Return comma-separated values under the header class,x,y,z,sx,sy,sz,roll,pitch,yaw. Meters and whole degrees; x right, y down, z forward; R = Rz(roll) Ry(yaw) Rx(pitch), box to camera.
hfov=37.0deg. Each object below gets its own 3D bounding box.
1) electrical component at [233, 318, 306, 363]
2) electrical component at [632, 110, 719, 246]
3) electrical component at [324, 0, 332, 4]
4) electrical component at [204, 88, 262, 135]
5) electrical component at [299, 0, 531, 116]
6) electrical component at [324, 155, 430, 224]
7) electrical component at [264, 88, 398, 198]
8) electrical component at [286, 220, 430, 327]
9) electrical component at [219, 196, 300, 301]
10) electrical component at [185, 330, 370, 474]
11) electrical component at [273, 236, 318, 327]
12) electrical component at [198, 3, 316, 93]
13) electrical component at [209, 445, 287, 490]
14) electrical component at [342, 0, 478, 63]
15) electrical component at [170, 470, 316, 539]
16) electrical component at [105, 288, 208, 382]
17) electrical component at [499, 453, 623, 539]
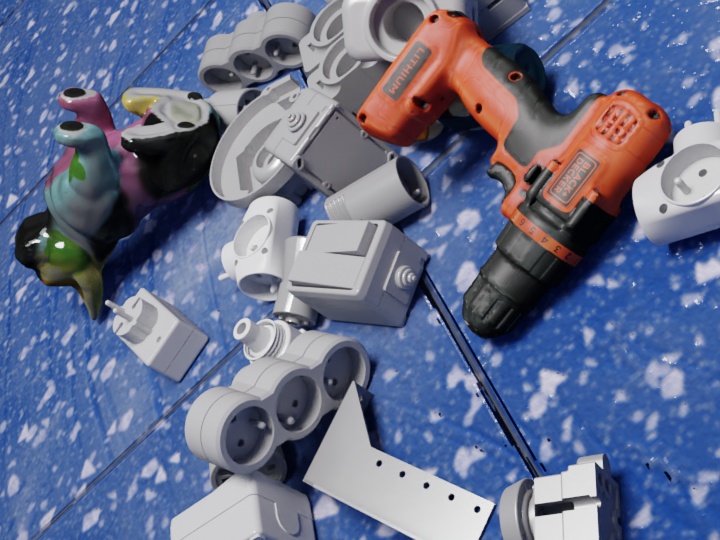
class,x,y,z,sx,sy,sz,roll,pitch,yaw
electrical component,-0.068,0.057,0.813,0.048,0.062,0.048,-26,47,31
electrical component,0.205,-0.061,0.636,0.077,0.044,0.079,-20,50,36
electrical component,-0.005,-0.318,1.031,0.074,0.052,0.138,-28,46,29
electrical component,-0.126,-0.152,1.040,0.081,0.043,0.043,5,67,47
electrical component,0.037,-0.207,0.901,0.186,0.060,0.105,-36,42,22
electrical component,0.009,-0.051,0.829,0.081,0.043,0.043,-28,45,29
electrical component,-0.029,-0.100,0.861,0.061,0.096,0.061,-53,38,0
electrical component,0.000,0.000,0.787,0.096,0.061,0.061,3,65,46
electrical component,-0.089,-0.013,0.899,0.079,0.044,0.077,-22,49,34
electrical component,-0.066,0.087,0.754,0.138,0.052,0.074,-30,24,-36
electrical component,-0.045,0.011,0.841,0.044,0.044,0.065,-5,64,44
electrical component,-0.098,-0.229,1.061,0.138,0.052,0.073,-15,52,38
electrical component,-0.084,0.131,0.782,0.055,0.055,0.047,-40,37,17
electrical component,0.037,-0.187,0.808,0.095,0.053,0.059,0,16,16
electrical component,-0.085,0.185,0.737,0.096,0.062,0.061,-36,42,22
electrical component,-0.187,0.047,0.930,0.047,0.076,0.083,-56,39,-2
electrical component,0.110,0.136,0.589,0.055,0.048,0.066,-15,52,28
